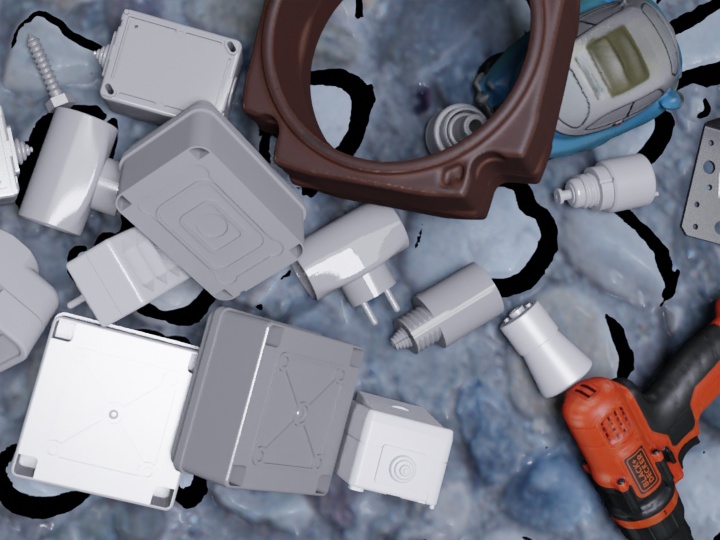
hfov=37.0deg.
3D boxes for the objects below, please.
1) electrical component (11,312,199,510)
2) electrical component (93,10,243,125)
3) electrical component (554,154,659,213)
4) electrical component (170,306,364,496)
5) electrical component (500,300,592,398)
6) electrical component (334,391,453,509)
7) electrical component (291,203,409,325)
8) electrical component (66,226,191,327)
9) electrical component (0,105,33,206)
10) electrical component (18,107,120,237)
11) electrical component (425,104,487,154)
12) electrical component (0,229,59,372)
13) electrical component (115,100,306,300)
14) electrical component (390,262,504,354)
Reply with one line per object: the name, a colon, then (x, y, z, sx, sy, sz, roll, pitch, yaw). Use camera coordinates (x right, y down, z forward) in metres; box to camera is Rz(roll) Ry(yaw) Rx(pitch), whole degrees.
electrical component: (-0.164, 0.093, 0.717, 0.109, 0.056, 0.108, 16, 85, -11)
electrical component: (-0.132, -0.131, 0.730, 0.096, 0.061, 0.061, 15, 85, -4)
electrical component: (0.183, -0.062, 0.804, 0.078, 0.040, 0.040, -12, 91, -12)
electrical component: (-0.059, 0.089, 0.713, 0.109, 0.056, 0.108, 21, 82, -52)
electrical component: (0.134, 0.055, 0.790, 0.044, 0.044, 0.065, -38, 92, -11)
electrical component: (0.022, 0.121, 0.736, 0.062, 0.096, 0.061, 16, 85, -11)
electrical component: (0.000, 0.000, 0.761, 0.077, 0.043, 0.079, -30, 95, -11)
electrical component: (-0.162, 0.006, 0.714, 0.076, 0.083, 0.047, -27, 95, 23)
electrical component: (-0.263, -0.070, 0.701, 0.096, 0.061, 0.061, -12, 91, -20)
electrical component: (-0.179, -0.060, 0.724, 0.079, 0.043, 0.077, 19, 85, -11)
electrical component: (0.073, -0.098, 0.770, 0.043, 0.062, 0.043, 0, 89, -12)
electrical component: (-0.245, 0.011, 0.688, 0.095, 0.054, 0.059, 46, 41, -25)
electrical component: (-0.095, -0.045, 0.703, 0.078, 0.057, 0.113, -30, 126, 20)
electrical component: (0.058, 0.033, 0.773, 0.081, 0.043, 0.043, -30, 95, -11)
